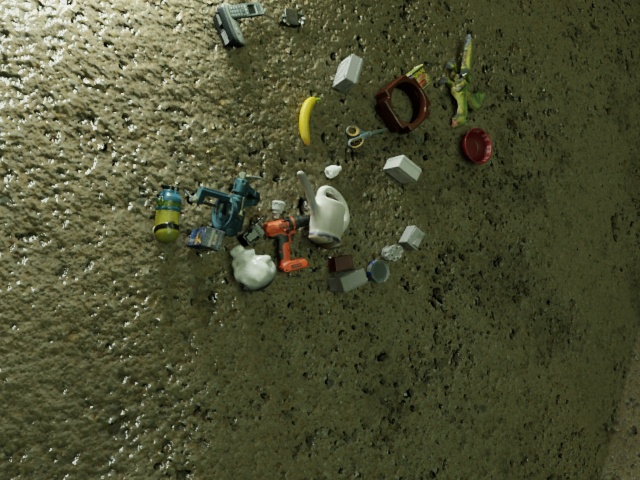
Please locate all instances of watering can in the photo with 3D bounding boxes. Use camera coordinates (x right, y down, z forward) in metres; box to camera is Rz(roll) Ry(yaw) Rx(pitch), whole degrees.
[{"bbox_3d":[0.005,-0.091,1.801,0.344,0.104,0.227,29,64,-52],"label":"watering can"}]

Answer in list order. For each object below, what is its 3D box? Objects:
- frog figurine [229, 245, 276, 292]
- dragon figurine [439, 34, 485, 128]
[{"bbox_3d":[-0.224,0.085,1.701,0.138,0.124,0.157,-25,111,-8],"label":"frog figurine"},{"bbox_3d":[0.653,-0.680,2.275,0.239,0.122,0.415,38,70,-39],"label":"dragon figurine"}]
